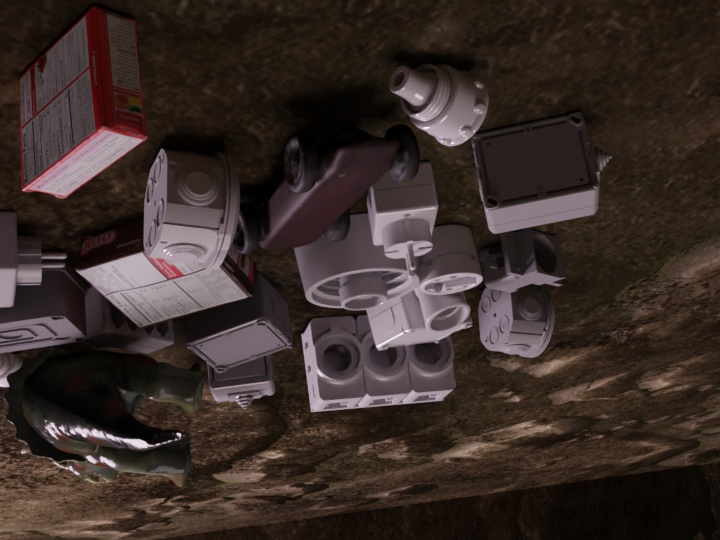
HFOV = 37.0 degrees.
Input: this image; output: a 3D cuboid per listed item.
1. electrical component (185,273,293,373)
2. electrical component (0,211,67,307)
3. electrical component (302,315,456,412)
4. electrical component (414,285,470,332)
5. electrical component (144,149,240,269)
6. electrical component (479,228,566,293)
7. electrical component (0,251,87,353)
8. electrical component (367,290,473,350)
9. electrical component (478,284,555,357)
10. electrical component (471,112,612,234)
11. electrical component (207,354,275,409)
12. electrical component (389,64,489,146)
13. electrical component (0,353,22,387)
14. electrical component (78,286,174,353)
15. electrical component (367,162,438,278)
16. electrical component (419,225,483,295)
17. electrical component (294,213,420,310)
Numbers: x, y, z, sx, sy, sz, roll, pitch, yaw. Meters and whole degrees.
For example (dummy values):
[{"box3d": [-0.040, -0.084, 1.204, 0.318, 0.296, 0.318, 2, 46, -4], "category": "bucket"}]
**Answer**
[{"box3d": [-0.119, 0.048, 1.001, 0.096, 0.061, 0.061, -20, 145, 14], "category": "electrical component"}, {"box3d": [-0.261, -0.007, 0.814, 0.076, 0.047, 0.083, -1, 159, -20], "category": "electrical component"}, {"box3d": [0.020, 0.097, 1.158, 0.150, 0.089, 0.061, -3, 160, -15], "category": "electrical component"}, {"box3d": [0.070, 0.019, 0.996, 0.044, 0.065, 0.044, -17, 147, -11], "category": "electrical component"}, {"box3d": [-0.115, -0.042, 0.730, 0.051, 0.080, 0.080, 6, 156, -23], "category": "electrical component"}, {"box3d": [0.148, -0.007, 0.994, 0.081, 0.042, 0.064, 12, 155, -44], "category": "electrical component"}, {"box3d": [-0.289, 0.029, 0.888, 0.113, 0.057, 0.078, -8, 160, 0], "category": "electrical component"}, {"box3d": [0.062, 0.038, 1.063, 0.096, 0.061, 0.062, -4, 162, -37], "category": "electrical component"}, {"box3d": [0.159, 0.048, 1.097, 0.051, 0.080, 0.080, 6, 157, -22], "category": "electrical component"}, {"box3d": [0.134, -0.069, 0.781, 0.096, 0.061, 0.061, -11, 160, 8], "category": "electrical component"}, {"box3d": [-0.119, 0.089, 1.067, 0.062, 0.096, 0.061, -7, 160, -3], "category": "electrical component"}, {"box3d": [0.045, -0.107, 0.667, 0.062, 0.048, 0.048, 19, 148, -40], "category": "electrical component"}, {"box3d": [-0.363, 0.095, 1.079, 0.035, 0.035, 0.061, -9, 158, 3], "category": "electrical component"}, {"box3d": [-0.228, 0.050, 0.988, 0.076, 0.047, 0.083, -21, 157, 33], "category": "electrical component"}, {"box3d": [0.034, -0.033, 0.820, 0.047, 0.076, 0.065, -7, 161, -4], "category": "electrical component"}, {"box3d": [0.077, -0.009, 0.947, 0.055, 0.047, 0.055, -8, 161, -3], "category": "electrical component"}, {"box3d": [0.000, 0.000, 0.922, 0.108, 0.060, 0.108, -7, 161, -3], "category": "electrical component"}]
